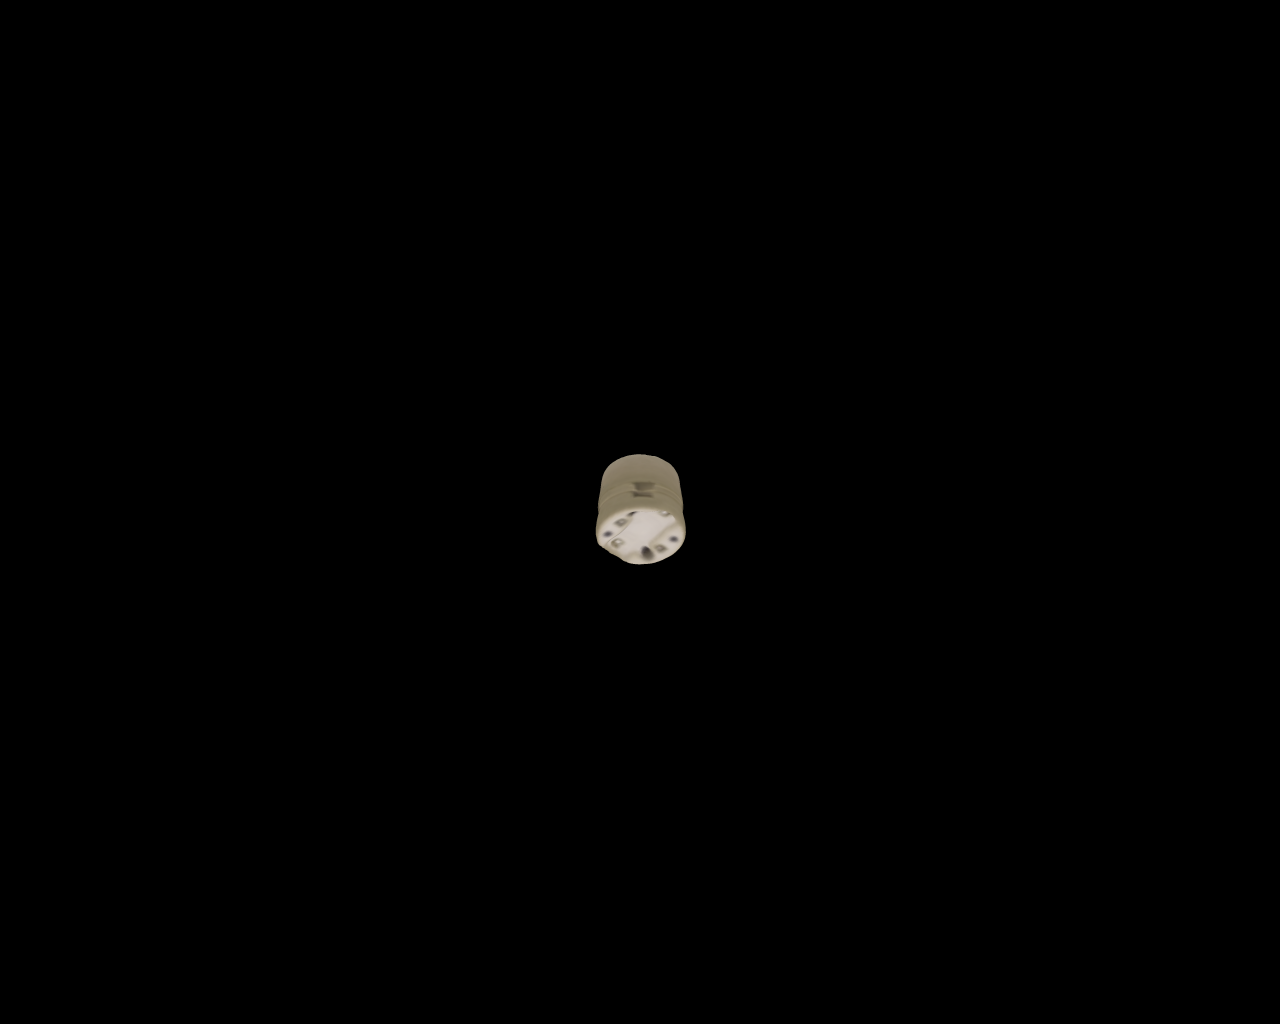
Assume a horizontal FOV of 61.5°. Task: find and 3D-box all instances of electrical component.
[{"bbox_3d":[0.001,-0.003,0.650,0.055,0.047,0.055,0,-41,0],"label":"electrical component"}]
